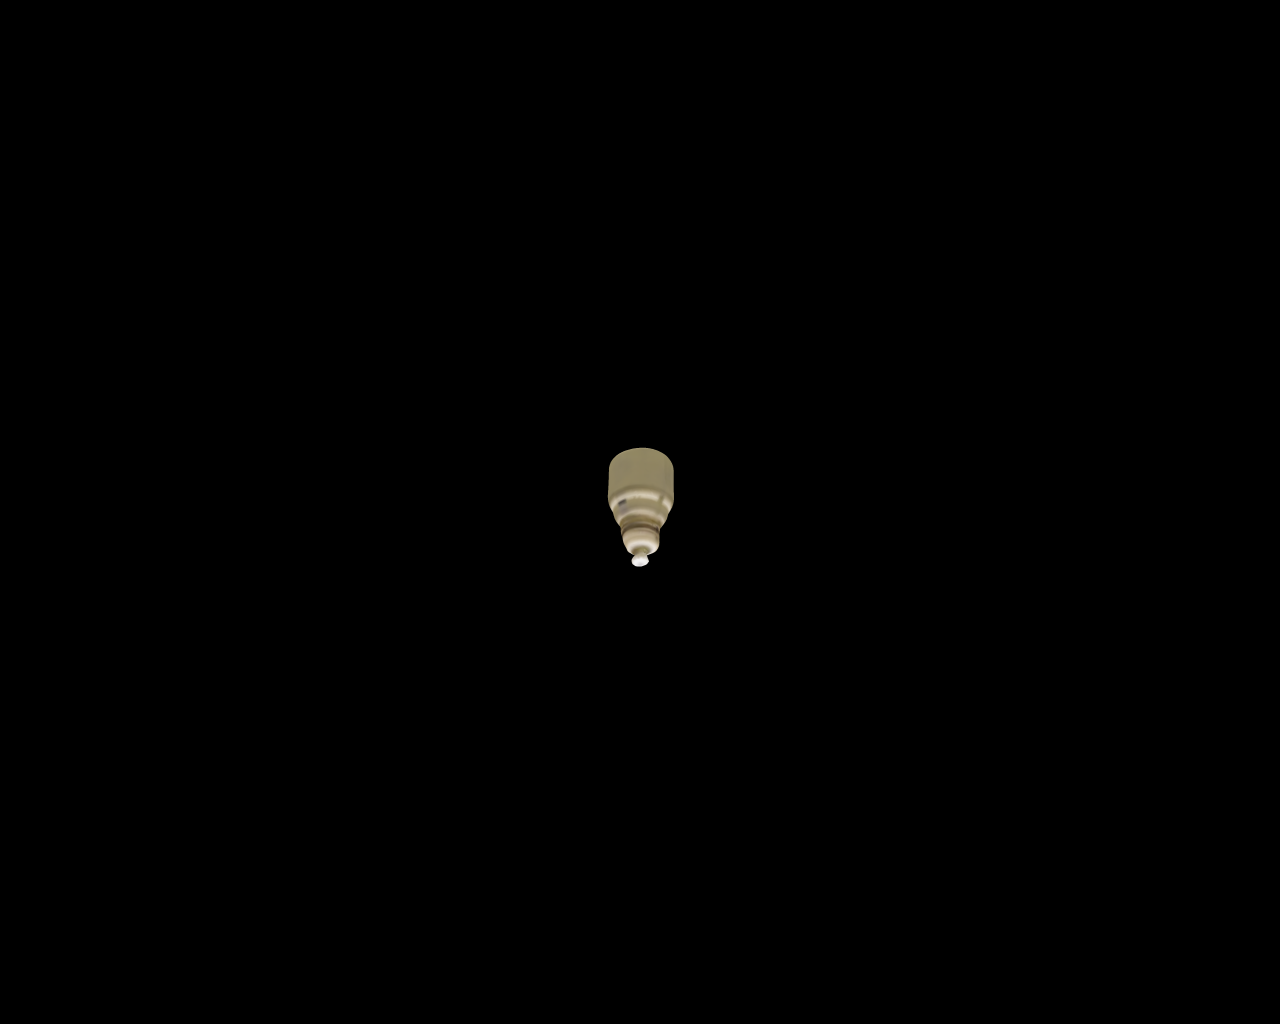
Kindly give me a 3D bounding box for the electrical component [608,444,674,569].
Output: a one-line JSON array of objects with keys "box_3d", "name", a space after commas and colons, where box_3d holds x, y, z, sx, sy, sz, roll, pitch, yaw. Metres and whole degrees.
[{"box_3d": [0.001, -0.003, 0.650, 0.040, 0.078, 0.040, 0, -31, 0], "name": "electrical component"}]
